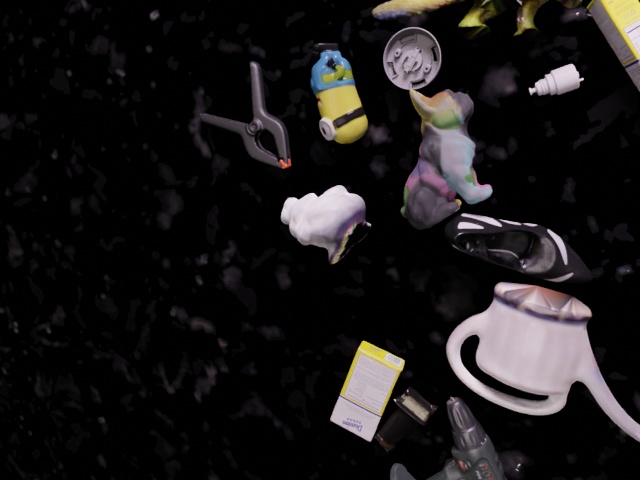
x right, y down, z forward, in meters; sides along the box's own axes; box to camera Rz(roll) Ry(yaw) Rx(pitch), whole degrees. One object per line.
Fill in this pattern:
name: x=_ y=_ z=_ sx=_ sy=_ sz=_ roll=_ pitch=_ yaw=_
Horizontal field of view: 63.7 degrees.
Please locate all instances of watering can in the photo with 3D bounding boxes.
watering can: x=0.393 y=0.197 z=0.863 sx=0.349 sy=0.105 sz=0.222 roll=15 pitch=104 yaw=18

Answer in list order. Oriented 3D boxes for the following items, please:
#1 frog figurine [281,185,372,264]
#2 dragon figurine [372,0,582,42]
frog figurine: x=0.003 y=-0.048 z=0.961 sx=0.161 sy=0.120 sz=0.138 roll=36 pitch=77 yaw=19
dragon figurine: x=0.297 y=-0.453 z=0.812 sx=0.411 sy=0.121 sz=0.244 roll=12 pitch=86 yaw=19
